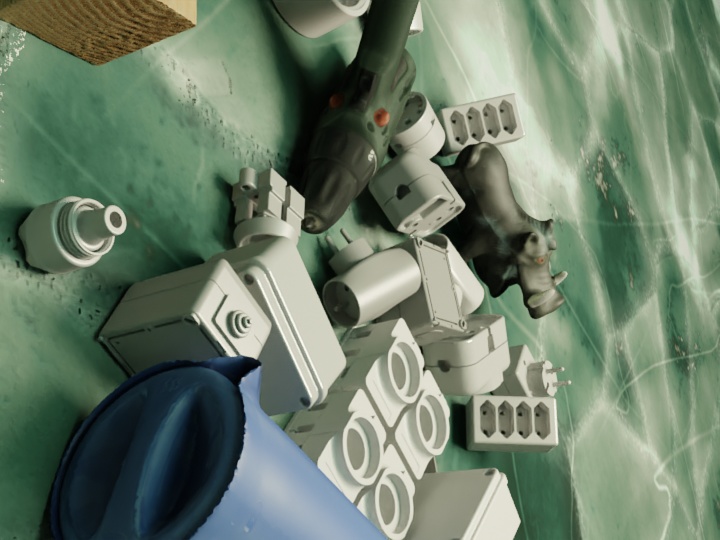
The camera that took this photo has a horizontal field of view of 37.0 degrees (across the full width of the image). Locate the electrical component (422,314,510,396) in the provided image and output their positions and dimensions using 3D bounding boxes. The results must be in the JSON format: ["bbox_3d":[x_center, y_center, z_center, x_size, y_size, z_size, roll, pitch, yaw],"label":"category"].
[{"bbox_3d":[0.102,0.083,1.023,0.095,0.054,0.059,-25,109,-56],"label":"electrical component"}]

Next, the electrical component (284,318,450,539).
[{"bbox_3d":[0.006,0.133,0.851,0.105,0.060,0.186,63,34,-22],"label":"electrical component"}]

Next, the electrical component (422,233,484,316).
[{"bbox_3d":[0.080,0.019,1.030,0.077,0.044,0.079,51,39,-36],"label":"electrical component"}]

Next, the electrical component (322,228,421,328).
[{"bbox_3d":[0.000,0.000,0.903,0.077,0.043,0.079,-27,78,-40],"label":"electrical component"}]

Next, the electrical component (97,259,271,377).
[{"bbox_3d":[-0.103,0.035,0.678,0.061,0.096,0.061,57,35,-28],"label":"electrical component"}]

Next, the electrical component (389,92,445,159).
[{"bbox_3d":[0.050,-0.135,1.034,0.047,0.055,0.055,51,39,-42],"label":"electrical component"}]

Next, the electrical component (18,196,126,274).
[{"bbox_3d":[-0.166,-0.023,0.632,0.043,0.062,0.043,29,55,-51],"label":"electrical component"}]

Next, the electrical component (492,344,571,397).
[{"bbox_3d":[0.181,0.116,1.126,0.065,0.077,0.047,60,35,-26],"label":"electrical component"}]

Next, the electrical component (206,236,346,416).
[{"bbox_3d":[-0.069,0.042,0.748,0.113,0.078,0.057,67,29,-16],"label":"electrical component"}]

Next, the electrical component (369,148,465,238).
[{"bbox_3d":[0.050,-0.071,0.987,0.059,0.054,0.095,57,16,15],"label":"electrical component"}]

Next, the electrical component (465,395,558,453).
[{"bbox_3d":[0.145,0.157,1.064,0.075,0.083,0.047,102,-11,-68],"label":"electrical component"}]

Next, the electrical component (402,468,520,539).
[{"bbox_3d":[0.059,0.214,0.859,0.108,0.109,0.056,-47,121,-54],"label":"electrical component"}]

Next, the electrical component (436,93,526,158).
[{"bbox_3d":[0.123,-0.151,1.148,0.076,0.083,0.047,165,-89,-83],"label":"electrical component"}]

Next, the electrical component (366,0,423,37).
[{"bbox_3d":[0.034,-0.252,1.052,0.055,0.055,0.047,-15,96,-59],"label":"electrical component"}]

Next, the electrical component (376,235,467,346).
[{"bbox_3d":[0.047,0.016,0.969,0.062,0.061,0.096,19,55,-55],"label":"electrical component"}]

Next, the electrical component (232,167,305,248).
[{"bbox_3d":[-0.070,-0.037,0.810,0.066,0.048,0.055,42,37,-43],"label":"electrical component"}]

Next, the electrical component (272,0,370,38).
[{"bbox_3d":[-0.032,-0.265,0.944,0.108,0.060,0.108,29,55,-51],"label":"electrical component"}]
